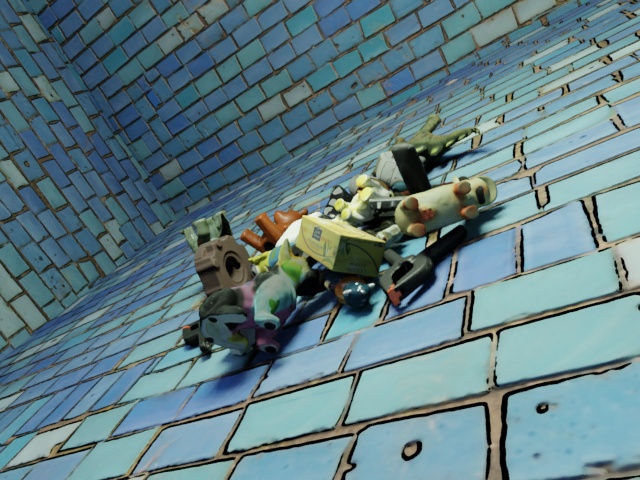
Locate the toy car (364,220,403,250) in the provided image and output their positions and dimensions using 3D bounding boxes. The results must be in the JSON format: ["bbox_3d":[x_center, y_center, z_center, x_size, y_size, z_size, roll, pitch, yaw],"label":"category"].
[{"bbox_3d":[0.085,0.008,1.094,0.073,0.056,0.202,-25,5,-39],"label":"toy car"}]

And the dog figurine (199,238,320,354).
[{"bbox_3d":[-0.105,0.092,0.986,0.192,0.108,0.219,6,41,9],"label":"dog figurine"}]

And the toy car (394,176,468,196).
[{"bbox_3d":[0.236,-0.096,1.162,0.089,0.053,0.202,-23,8,-30],"label":"toy car"}]

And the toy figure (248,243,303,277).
[{"bbox_3d":[-0.093,0.054,1.275,0.089,0.082,0.180,-20,-4,-44],"label":"toy figure"}]

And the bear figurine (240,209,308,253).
[{"bbox_3d":[-0.121,-0.042,1.539,0.120,0.132,0.196,-42,13,37],"label":"bear figurine"}]

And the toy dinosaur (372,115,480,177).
[{"bbox_3d":[0.275,-0.240,1.463,0.198,0.105,0.471,-50,14,-31],"label":"toy dinosaur"}]

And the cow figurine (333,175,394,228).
[{"bbox_3d":[0.084,-0.058,1.190,0.167,0.098,0.068,-47,42,29],"label":"cow figurine"}]

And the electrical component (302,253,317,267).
[{"bbox_3d":[-0.013,0.040,1.178,0.078,0.045,0.102,-44,16,42],"label":"electrical component"}]

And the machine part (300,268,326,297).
[{"bbox_3d":[0.013,0.074,1.088,0.139,0.039,0.084,-26,8,26],"label":"machine part"}]

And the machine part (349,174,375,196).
[{"bbox_3d":[0.131,-0.133,1.433,0.079,0.079,0.243,-32,15,-4],"label":"machine part"}]

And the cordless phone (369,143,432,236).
[{"bbox_3d":[0.154,-0.102,1.060,0.147,0.184,0.089,1,38,42],"label":"cordless phone"}]

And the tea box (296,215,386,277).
[{"bbox_3d":[0.034,0.009,0.989,0.098,0.068,0.170,9,11,-25],"label":"tea box"}]

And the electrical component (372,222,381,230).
[{"bbox_3d":[0.137,-0.023,1.177,0.094,0.021,0.063,-27,15,19],"label":"electrical component"}]

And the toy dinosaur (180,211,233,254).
[{"bbox_3d":[-0.280,0.030,1.459,0.131,0.192,0.405,-28,7,-16],"label":"toy dinosaur"}]

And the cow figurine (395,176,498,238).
[{"bbox_3d":[0.224,-0.061,0.948,0.195,0.085,0.127,-20,4,-10],"label":"cow figurine"}]

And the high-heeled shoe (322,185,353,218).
[{"bbox_3d":[0.037,-0.068,1.441,0.145,0.086,0.249,-47,8,0],"label":"high-heeled shoe"}]

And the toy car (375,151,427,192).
[{"bbox_3d":[0.187,-0.174,1.310,0.162,0.103,0.109,-104,30,-59],"label":"toy car"}]

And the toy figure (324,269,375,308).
[{"bbox_3d":[0.052,0.083,0.945,0.064,0.057,0.155,-38,20,-5],"label":"toy figure"}]

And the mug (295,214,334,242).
[{"bbox_3d":[-0.003,-0.004,1.278,0.109,0.081,0.107,-2,-21,-46],"label":"mug"}]

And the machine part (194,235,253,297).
[{"bbox_3d":[-0.218,0.074,1.273,0.056,0.179,0.179,-21,18,24],"label":"machine part"}]
